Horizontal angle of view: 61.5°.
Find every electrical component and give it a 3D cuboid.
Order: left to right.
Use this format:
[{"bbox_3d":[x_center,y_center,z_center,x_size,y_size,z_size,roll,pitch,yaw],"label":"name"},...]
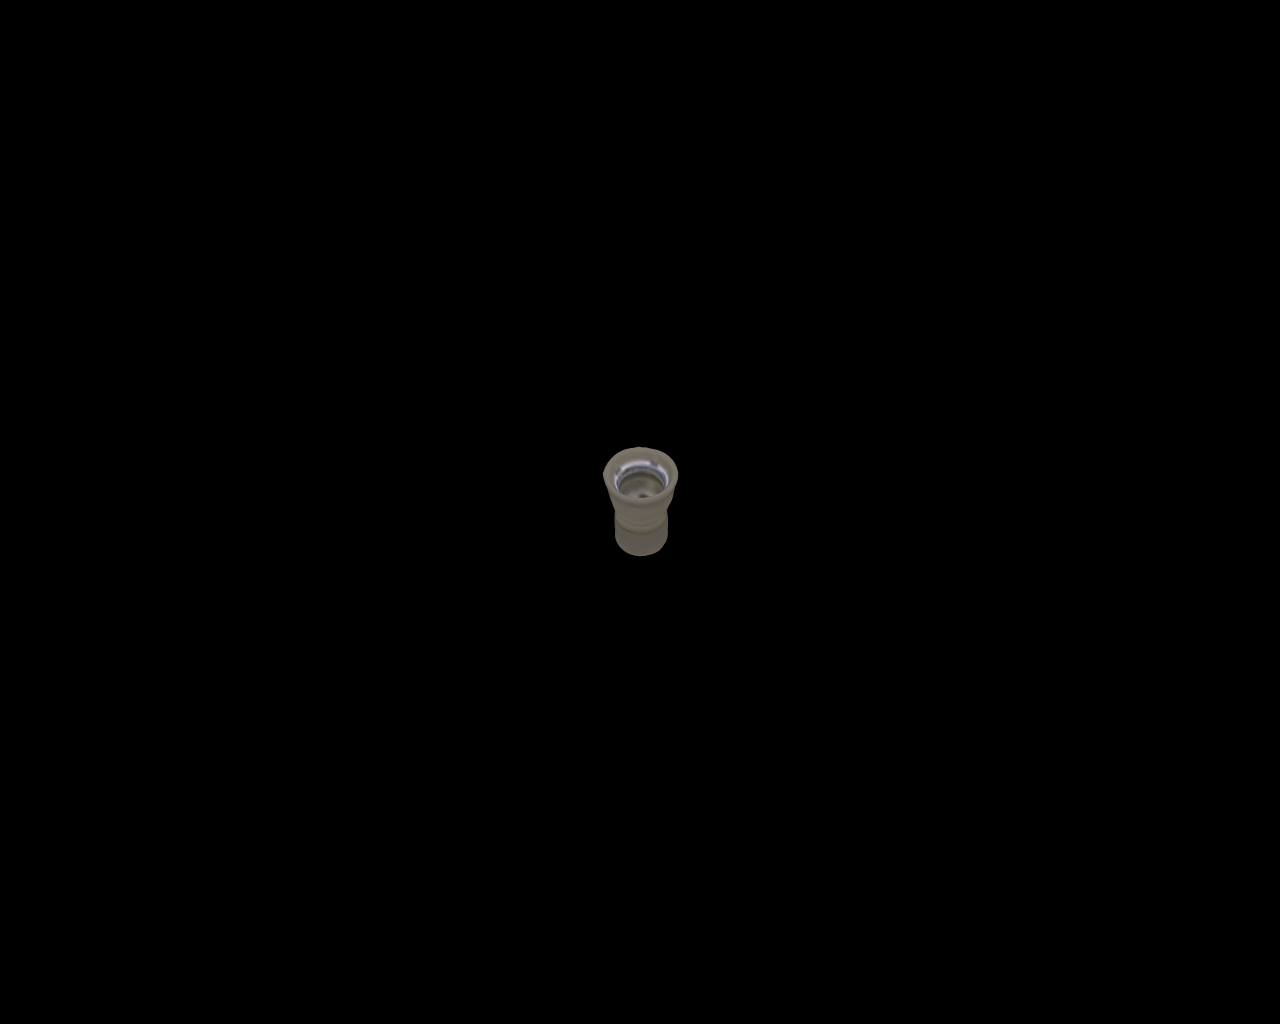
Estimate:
[{"bbox_3d":[0.001,-0.003,0.650,0.044,0.044,0.065,0,-40,0],"label":"electrical component"}]
